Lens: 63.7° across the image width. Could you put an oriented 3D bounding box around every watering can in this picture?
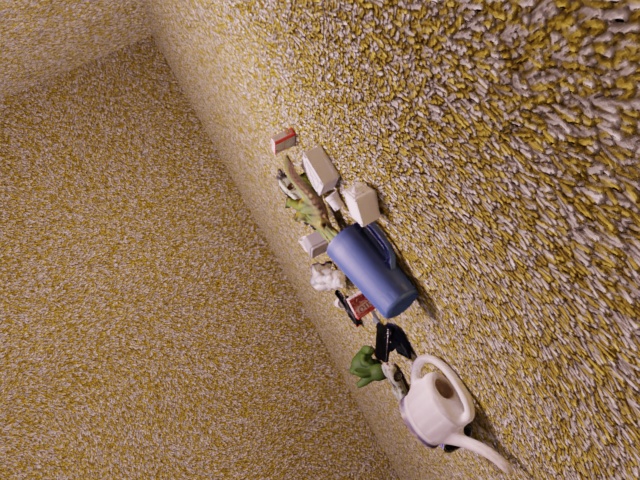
[{"bbox_3d":[0.332,0.475,1.347,0.354,0.104,0.219,59,135,31],"label":"watering can"}]

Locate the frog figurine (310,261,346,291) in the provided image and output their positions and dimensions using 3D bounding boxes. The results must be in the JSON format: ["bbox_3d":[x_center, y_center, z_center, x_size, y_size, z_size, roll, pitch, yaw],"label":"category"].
[{"bbox_3d":[0.042,0.155,1.950,0.136,0.122,0.162,25,-171,-48],"label":"frog figurine"}]

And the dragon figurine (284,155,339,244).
[{"bbox_3d":[0.005,-0.078,1.544,0.246,0.123,0.403,44,172,24],"label":"dragon figurine"}]
